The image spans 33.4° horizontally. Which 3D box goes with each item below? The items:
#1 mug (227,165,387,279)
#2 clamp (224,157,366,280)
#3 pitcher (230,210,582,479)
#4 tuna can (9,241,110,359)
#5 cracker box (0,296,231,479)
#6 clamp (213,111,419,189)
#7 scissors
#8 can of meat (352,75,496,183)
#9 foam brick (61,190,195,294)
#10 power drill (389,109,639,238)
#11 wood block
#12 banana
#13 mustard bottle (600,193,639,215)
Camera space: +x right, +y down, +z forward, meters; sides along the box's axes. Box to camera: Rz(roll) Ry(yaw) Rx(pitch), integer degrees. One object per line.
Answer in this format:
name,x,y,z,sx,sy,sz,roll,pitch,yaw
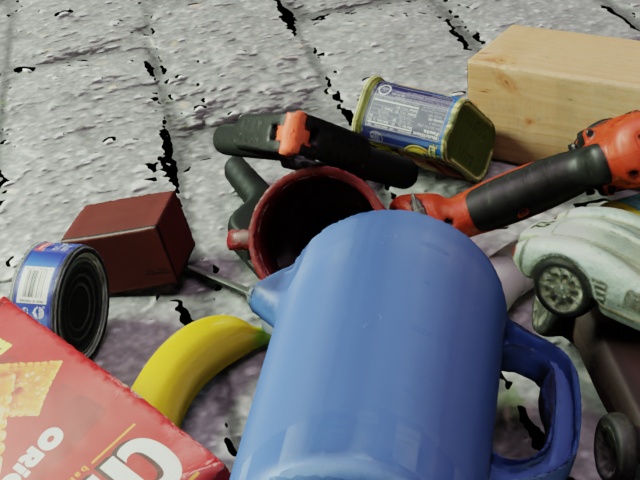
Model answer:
mug,-0.005,0.001,0.721,0.117,0.093,0.081,-3,-3,12
clamp,-0.018,-0.024,0.838,0.120,0.039,0.171,-8,34,3
pitcher,0.037,0.089,0.526,0.149,0.145,0.242,-29,16,19
tuna can,-0.174,0.044,0.718,0.034,0.086,0.086,3,34,13
cracker box,-0.162,0.138,0.552,0.214,0.072,0.164,26,59,41
clamp,0.000,-0.065,0.761,0.164,0.036,0.210,10,1,-3
scissors,-0.045,0.043,0.726,0.202,0.016,0.096,16,8,30
can of meat,0.087,-0.088,0.863,0.084,0.057,0.102,17,-3,29
foam brick,-0.142,0.003,0.797,0.078,0.053,0.051,-8,32,15
power drill,0.144,-0.036,0.750,0.187,0.057,0.184,-23,-1,2
wood block,0.233,-0.107,0.865,0.206,0.090,0.090,15,39,32
banana,-0.086,0.100,0.657,0.070,0.037,0.197,6,35,21
mustard bottle,0.248,-0.007,0.733,0.191,0.058,0.096,-14,23,-10
